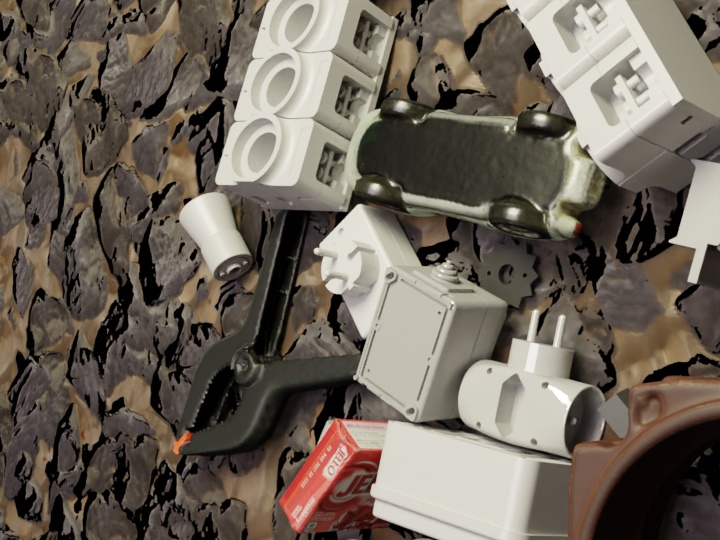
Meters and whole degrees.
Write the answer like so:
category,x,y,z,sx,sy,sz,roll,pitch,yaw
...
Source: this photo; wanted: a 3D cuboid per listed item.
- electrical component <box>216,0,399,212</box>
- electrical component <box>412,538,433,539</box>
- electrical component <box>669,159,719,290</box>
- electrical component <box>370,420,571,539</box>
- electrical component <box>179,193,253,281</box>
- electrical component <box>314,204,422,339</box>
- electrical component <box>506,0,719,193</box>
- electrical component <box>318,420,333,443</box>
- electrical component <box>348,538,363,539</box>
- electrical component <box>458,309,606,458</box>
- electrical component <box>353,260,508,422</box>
category,x,y,z,sx,sy,sz,roll,pitch,yaw
electrical component,-0.042,-0.124,0.782,0.089,0.062,0.150,5,76,44
electrical component,0.027,0.199,0.681,0.055,0.047,0.055,-10,75,42
electrical component,0.204,-0.027,0.559,0.064,0.042,0.081,18,95,43
electrical component,0.071,0.130,0.631,0.113,0.078,0.057,8,85,44
electrical component,-0.113,-0.024,0.863,0.044,0.044,0.065,-46,59,28
electrical component,0.000,0.000,0.725,0.047,0.076,0.083,-45,54,28
electrical component,0.143,-0.123,0.603,0.062,0.089,0.150,-39,57,32
electrical component,-0.018,0.137,0.741,0.044,0.044,0.065,27,96,43
electrical component,-0.042,0.245,0.731,0.109,0.056,0.108,-22,67,39
electrical component,0.105,0.064,0.635,0.077,0.043,0.079,11,89,44
electrical component,0.048,0.039,0.675,0.062,0.061,0.096,31,111,43
